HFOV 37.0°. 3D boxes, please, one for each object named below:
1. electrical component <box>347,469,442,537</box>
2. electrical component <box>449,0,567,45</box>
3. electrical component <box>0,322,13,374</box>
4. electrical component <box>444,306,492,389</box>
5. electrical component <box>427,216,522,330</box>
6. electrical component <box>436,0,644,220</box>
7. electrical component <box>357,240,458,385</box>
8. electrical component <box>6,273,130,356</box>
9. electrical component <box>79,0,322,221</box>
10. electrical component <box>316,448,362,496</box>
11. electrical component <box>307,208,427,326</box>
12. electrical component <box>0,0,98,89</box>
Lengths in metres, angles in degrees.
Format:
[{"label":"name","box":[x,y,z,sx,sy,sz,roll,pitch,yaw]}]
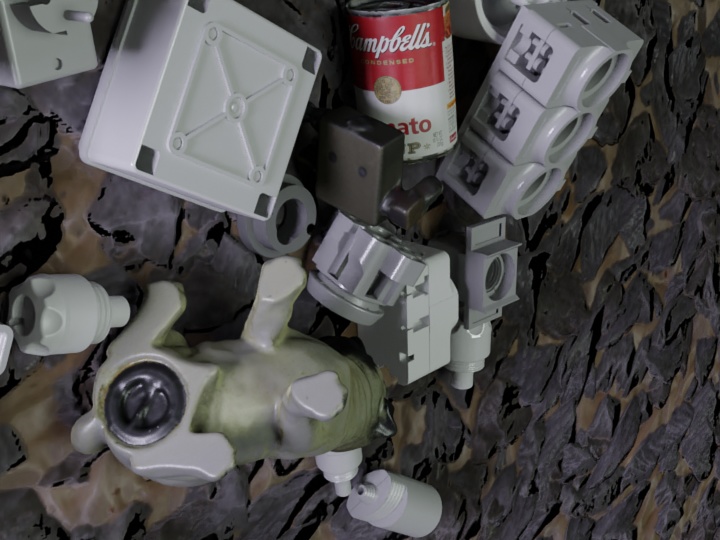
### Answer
[{"label":"electrical component","box":[0.024,0.177,0.828,0.081,0.043,0.043,30,80,-48]},{"label":"electrical component","box":[0.106,-0.211,0.761,0.108,0.060,0.108,-20,124,-32]},{"label":"electrical component","box":[-0.214,0.028,0.505,0.078,0.057,0.058,12,94,-49]},{"label":"electrical component","box":[0.082,0.064,0.855,0.043,0.043,0.062,-20,118,-43]},{"label":"electrical component","box":[0.085,-0.001,0.821,0.042,0.064,0.081,-19,117,-44]},{"label":"electrical component","box":[0.133,-0.115,0.789,0.089,0.061,0.150,-18,144,-44]},{"label":"electrical component","box":[0.035,0.029,0.785,0.056,0.050,0.089,-21,118,-42]},{"label":"electrical component","box":[-0.154,0.023,0.580,0.062,0.043,0.043,-1,103,-49]},{"label":"electrical component","box":[-0.088,-0.094,0.605,0.109,0.056,0.108,20,87,-49]},{"label":"electrical component","box":[-0.015,0.137,0.778,0.035,0.035,0.061,-31,127,-38]},{"label":"electrical component","box":[0.000,0.000,0.722,0.058,0.078,0.057,18,106,-49]},{"label":"electrical component","box":[-0.150,-0.131,0.508,0.047,0.076,0.083,-27,121,-40]}]
